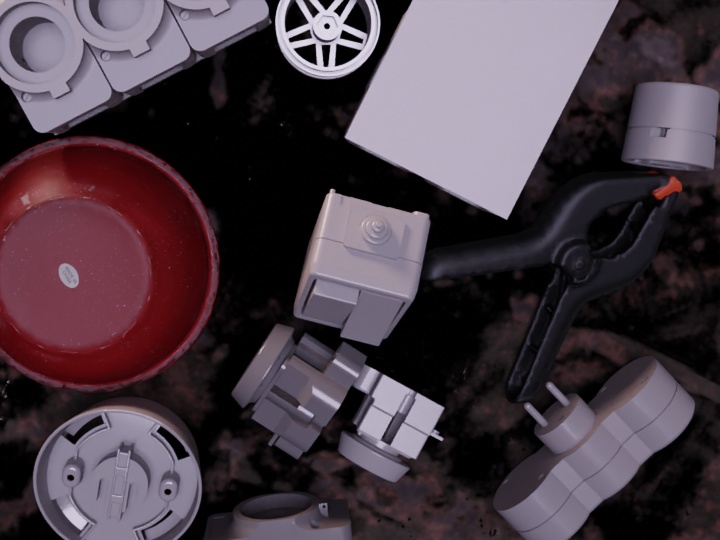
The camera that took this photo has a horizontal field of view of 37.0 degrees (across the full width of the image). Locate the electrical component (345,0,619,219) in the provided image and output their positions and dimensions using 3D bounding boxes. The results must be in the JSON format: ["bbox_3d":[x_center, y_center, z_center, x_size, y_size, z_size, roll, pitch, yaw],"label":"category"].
[{"bbox_3d":[0.078,-0.138,0.641,0.105,0.060,0.186,26,94,-6],"label":"electrical component"}]

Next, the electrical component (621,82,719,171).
[{"bbox_3d":[0.191,-0.087,0.659,0.055,0.055,0.047,7,92,-5],"label":"electrical component"}]

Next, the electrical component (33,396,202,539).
[{"bbox_3d":[-0.144,0.125,0.654,0.099,0.064,0.099,0,97,-4],"label":"electrical component"}]

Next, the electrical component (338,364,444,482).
[{"bbox_3d":[0.017,0.098,0.672,0.066,0.048,0.055,29,86,-7],"label":"electrical component"}]

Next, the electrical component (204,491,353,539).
[{"bbox_3d":[-0.050,0.174,0.673,0.089,0.050,0.055,-6,97,-3],"label":"electrical component"}]

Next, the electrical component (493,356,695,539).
[{"bbox_3d":[0.135,0.103,0.677,0.138,0.052,0.073,-44,97,2],"label":"electrical component"}]

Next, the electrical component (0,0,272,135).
[{"bbox_3d":[-0.138,-0.152,0.624,0.150,0.061,0.089,-28,98,-1],"label":"electrical component"}]

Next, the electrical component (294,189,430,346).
[{"bbox_3d":[0.000,0.000,0.627,0.062,0.096,0.061,14,68,-5],"label":"electrical component"}]

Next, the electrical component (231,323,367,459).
[{"bbox_3d":[-0.041,0.069,0.657,0.057,0.058,0.078,33,114,-3],"label":"electrical component"}]
